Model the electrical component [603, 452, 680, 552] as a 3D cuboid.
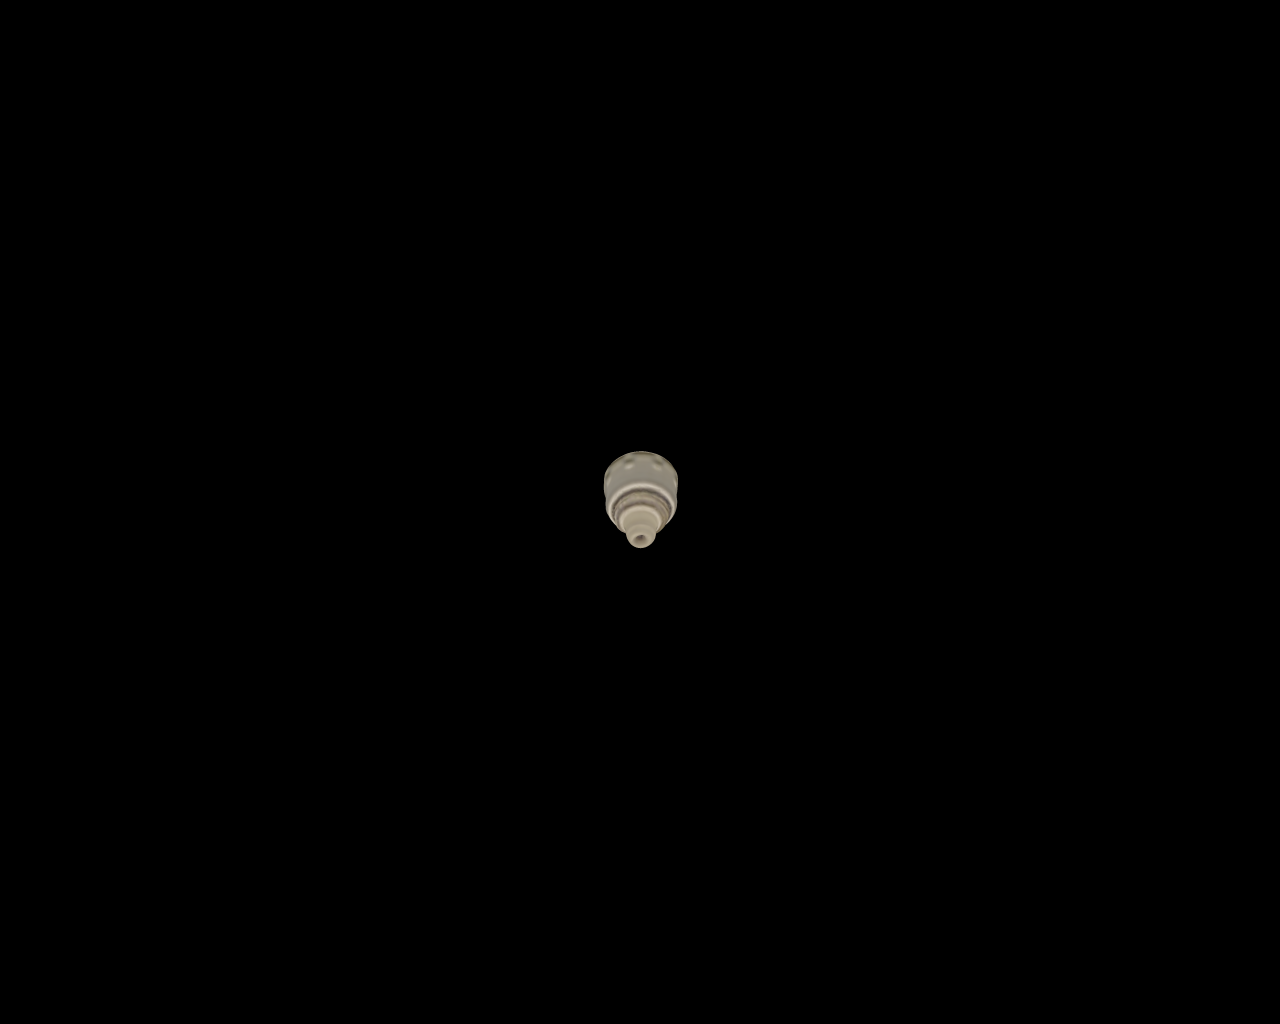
[{"bbox_3d":[0.001,-0.003,0.650,0.048,0.048,0.062,0,40,0],"label":"electrical component"}]
